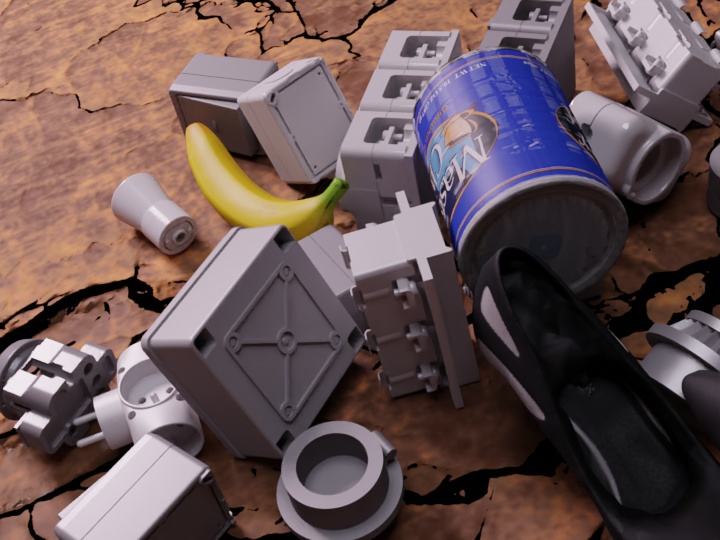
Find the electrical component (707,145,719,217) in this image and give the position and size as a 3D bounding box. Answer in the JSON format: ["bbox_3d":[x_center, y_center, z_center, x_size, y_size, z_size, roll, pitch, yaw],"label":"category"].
[{"bbox_3d":[0.278,-0.045,0.714,0.052,0.073,0.138,-16,45,-2],"label":"electrical component"}]

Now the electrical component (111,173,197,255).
[{"bbox_3d":[-0.158,-0.041,0.839,0.044,0.044,0.065,-37,54,-21],"label":"electrical component"}]

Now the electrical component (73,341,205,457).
[{"bbox_3d":[-0.148,0.093,0.702,0.079,0.044,0.077,-20,45,-7],"label":"electrical component"}]

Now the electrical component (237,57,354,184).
[{"bbox_3d":[-0.044,-0.112,0.852,0.062,0.096,0.061,-38,22,-23],"label":"electrical component"}]

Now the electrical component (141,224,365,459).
[{"bbox_3d":[-0.064,0.045,0.678,0.056,0.108,0.108,-4,40,44],"label":"electrical component"}]

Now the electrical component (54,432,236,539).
[{"bbox_3d":[-0.131,0.152,0.627,0.061,0.061,0.096,24,56,31],"label":"electrical component"}]

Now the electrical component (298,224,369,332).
[{"bbox_3d":[0.000,0.000,0.755,0.077,0.047,0.065,-30,47,-16],"label":"electrical component"}]

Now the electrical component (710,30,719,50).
[{"bbox_3d":[0.314,-0.166,0.847,0.081,0.042,0.063,-23,42,-9],"label":"electrical component"}]

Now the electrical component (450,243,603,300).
[{"bbox_3d":[0.114,-0.016,0.742,0.100,0.048,0.099,-15,45,-1],"label":"electrical component"}]

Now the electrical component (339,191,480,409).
[{"bbox_3d":[0.031,0.024,0.672,0.063,0.121,0.078,-16,45,1],"label":"electrical component"}]

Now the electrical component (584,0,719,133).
[{"bbox_3d":[0.235,-0.174,0.849,0.079,0.063,0.121,18,37,-27],"label":"electrical component"}]

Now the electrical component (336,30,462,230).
[{"bbox_3d":[0.034,-0.103,0.818,0.062,0.089,0.150,5,48,18],"label":"electrical component"}]

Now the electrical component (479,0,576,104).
[{"bbox_3d":[0.117,-0.133,0.827,0.062,0.089,0.150,9,49,21],"label":"electrical component"}]

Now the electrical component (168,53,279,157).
[{"bbox_3d":[-0.116,-0.138,0.908,0.096,0.061,0.061,10,50,22],"label":"electrical component"}]

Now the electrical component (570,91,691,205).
[{"bbox_3d":[0.188,-0.084,0.760,0.095,0.053,0.059,9,23,-47],"label":"electrical component"}]

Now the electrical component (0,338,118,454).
[{"bbox_3d":[-0.209,0.079,0.721,0.057,0.058,0.078,16,52,23],"label":"electrical component"}]
